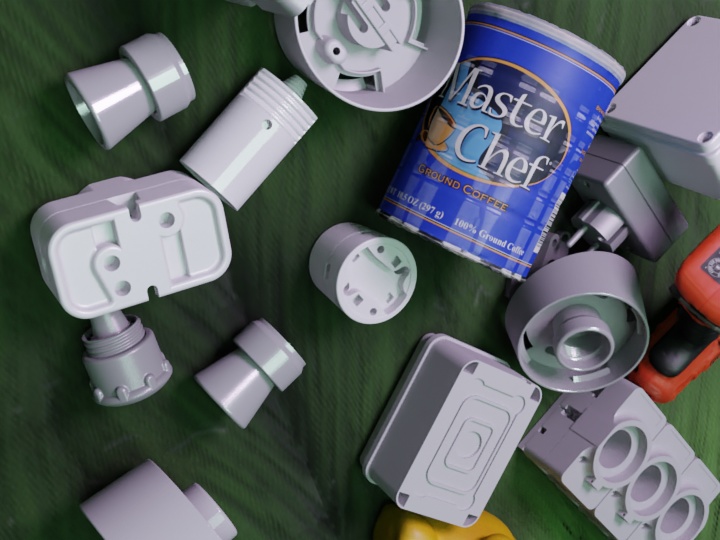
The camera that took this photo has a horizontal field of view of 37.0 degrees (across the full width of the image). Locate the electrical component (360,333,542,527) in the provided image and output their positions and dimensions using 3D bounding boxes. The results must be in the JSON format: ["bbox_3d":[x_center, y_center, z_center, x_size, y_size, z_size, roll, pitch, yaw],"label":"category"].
[{"bbox_3d":[0.060,0.108,0.736,0.078,0.057,0.113,25,95,-33],"label":"electrical component"}]

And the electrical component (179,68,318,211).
[{"bbox_3d":[-0.060,-0.078,0.613,0.081,0.043,0.043,-50,123,-5],"label":"electrical component"}]

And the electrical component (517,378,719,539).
[{"bbox_3d":[0.205,0.154,0.829,0.089,0.062,0.150,-48,123,-6],"label":"electrical component"}]

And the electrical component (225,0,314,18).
[{"bbox_3d":[-0.012,-0.221,0.551,0.060,0.105,0.186,38,87,-33],"label":"electrical component"}]

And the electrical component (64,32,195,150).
[{"bbox_3d":[-0.122,-0.096,0.572,0.055,0.045,0.045,-32,119,-16],"label":"electrical component"}]

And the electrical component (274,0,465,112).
[{"bbox_3d":[0.003,-0.144,0.611,0.099,0.064,0.099,-10,112,-26],"label":"electrical component"}]

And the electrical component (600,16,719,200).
[{"bbox_3d":[0.239,-0.111,0.726,0.108,0.109,0.056,-45,125,-8],"label":"electrical component"}]

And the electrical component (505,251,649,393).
[{"bbox_3d":[0.151,0.036,0.749,0.099,0.064,0.099,-1,127,-2],"label":"electrical component"}]

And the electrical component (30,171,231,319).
[{"bbox_3d":[-0.127,-0.017,0.588,0.095,0.059,0.053,-18,115,-22],"label":"electrical component"}]

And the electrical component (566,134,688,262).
[{"bbox_3d":[0.174,-0.037,0.753,0.075,0.047,0.083,-46,122,-7],"label":"electrical component"}]

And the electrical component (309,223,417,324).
[{"bbox_3d":[0.000,0.000,0.671,0.055,0.047,0.055,-10,112,-26],"label":"electrical component"}]

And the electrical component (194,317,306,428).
[{"bbox_3d":[-0.067,0.062,0.658,0.055,0.045,0.045,-44,122,-9],"label":"electrical component"}]

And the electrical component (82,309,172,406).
[{"bbox_3d":[-0.138,0.043,0.613,0.048,0.048,0.062,-25,111,-19],"label":"electrical component"}]

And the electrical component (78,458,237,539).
[{"bbox_3d":[-0.108,0.160,0.636,0.060,0.108,0.108,-40,122,-18],"label":"electrical component"}]
